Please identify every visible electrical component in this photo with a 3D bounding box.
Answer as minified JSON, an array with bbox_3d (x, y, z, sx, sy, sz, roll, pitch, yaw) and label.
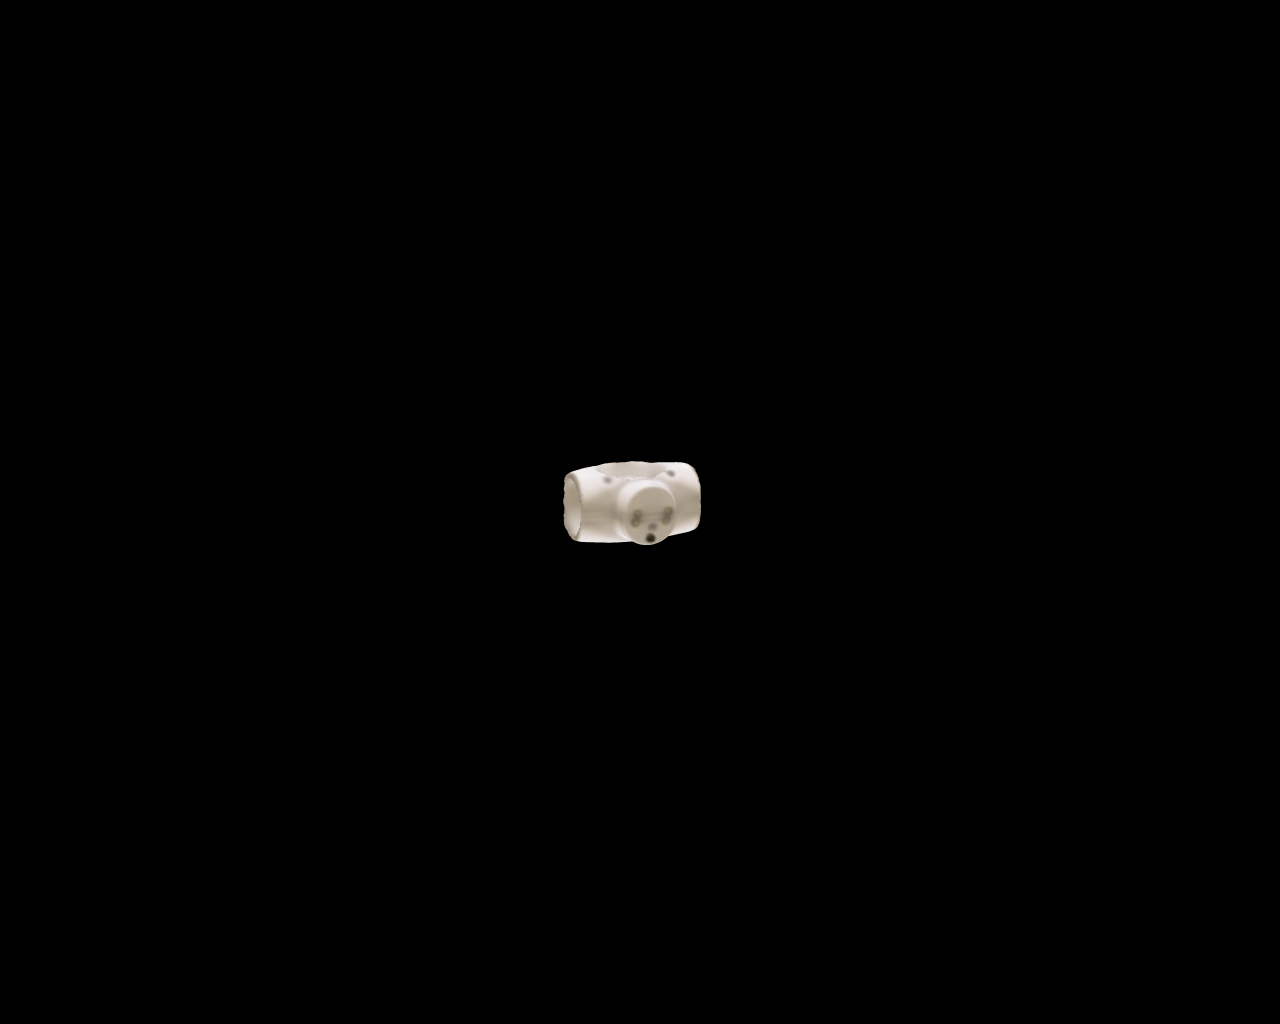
[{"bbox_3d":[0.001,-0.003,0.650,0.077,0.044,0.079,-5,16,-18],"label":"electrical component"}]
